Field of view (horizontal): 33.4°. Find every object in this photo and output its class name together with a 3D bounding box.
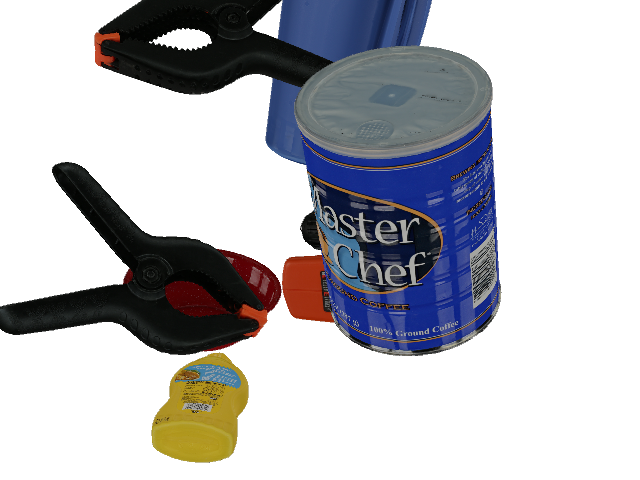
[{"bbox_3d":[-0.057,-0.146,0.784,0.209,0.164,0.036,-16,-27,-18],"label":"clamp"},{"bbox_3d":[0.040,0.011,0.914,0.185,0.057,0.187,0,19,25],"label":"power drill"},{"bbox_3d":[-0.117,0.017,0.697,0.171,0.120,0.039,13,-17,-15],"label":"clamp"},{"bbox_3d":[-0.123,0.067,1.103,0.162,0.055,0.162,5,27,-3],"label":"bowl"},{"bbox_3d":[-0.137,0.190,1.288,0.096,0.058,0.191,4,24,4],"label":"mustard bottle"},{"bbox_3d":[0.023,-0.197,1.070,0.145,0.243,0.149,11,19,-1],"label":"pitcher"},{"bbox_3d":[0.046,-0.022,0.591,0.103,0.140,0.103,-7,37,5],"label":"coffee can"}]
